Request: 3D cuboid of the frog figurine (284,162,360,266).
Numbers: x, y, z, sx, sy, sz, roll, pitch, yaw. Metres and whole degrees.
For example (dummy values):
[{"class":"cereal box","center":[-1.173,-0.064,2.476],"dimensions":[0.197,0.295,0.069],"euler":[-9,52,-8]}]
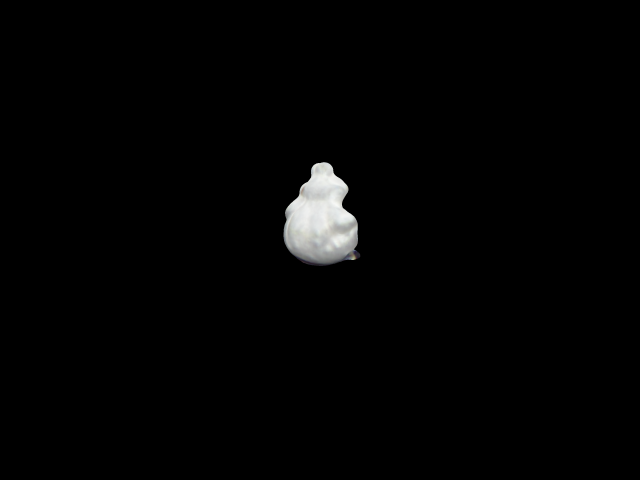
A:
[{"class":"frog figurine","center":[0.003,-0.043,0.850],"dimensions":[0.124,0.156,0.139],"euler":[-21,33,-35]}]
